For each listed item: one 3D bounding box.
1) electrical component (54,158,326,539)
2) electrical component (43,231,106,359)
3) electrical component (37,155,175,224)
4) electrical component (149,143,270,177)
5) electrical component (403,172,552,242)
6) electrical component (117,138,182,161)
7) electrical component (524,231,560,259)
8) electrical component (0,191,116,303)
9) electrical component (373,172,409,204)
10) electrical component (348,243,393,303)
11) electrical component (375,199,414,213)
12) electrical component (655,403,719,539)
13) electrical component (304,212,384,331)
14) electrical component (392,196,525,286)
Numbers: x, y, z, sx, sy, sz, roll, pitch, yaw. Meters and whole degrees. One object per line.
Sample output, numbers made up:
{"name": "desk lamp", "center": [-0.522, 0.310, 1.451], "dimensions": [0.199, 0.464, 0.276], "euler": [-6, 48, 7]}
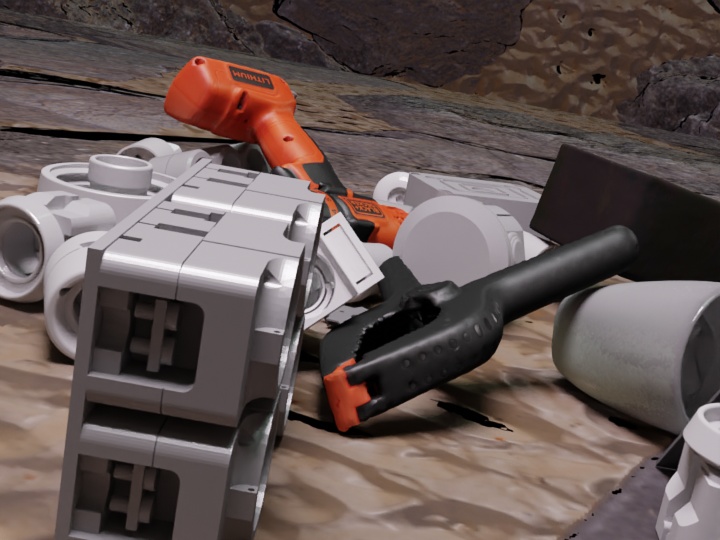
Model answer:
{"name": "electrical component", "center": [-0.056, 0.026, 0.419], "dimensions": [0.060, 0.105, 0.186], "euler": [10, 14, 0]}
{"name": "electrical component", "center": [-0.127, 0.014, 0.523], "dimensions": [0.055, 0.055, 0.047], "euler": [6, 18, -15]}
{"name": "electrical component", "center": [-0.159, -0.042, 0.703], "dimensions": [0.108, 0.060, 0.108], "euler": [10, 14, -2]}
{"name": "electrical component", "center": [-0.131, -0.066, 0.840], "dimensions": [0.074, 0.052, 0.138], "euler": [-8, 7, 22]}
{"name": "electrical component", "center": [0.095, -0.039, 0.876], "dimensions": [0.113, 0.057, 0.078], "euler": [5, 16, -22]}
{"name": "electrical component", "center": [-0.177, -0.089, 0.908], "dimensions": [0.043, 0.043, 0.081], "euler": [11, 14, 2]}
{"name": "electrical component", "center": [0.112, -0.010, 0.802], "dimensions": [0.043, 0.043, 0.081], "euler": [-1, 18, -37]}
{"name": "electrical component", "center": [-0.173, -0.013, 0.589], "dimensions": [0.078, 0.058, 0.057], "euler": [16, 12, 21]}
{"name": "electrical component", "center": [0.038, -0.064, 0.965], "dimensions": [0.048, 0.048, 0.062], "euler": [12, 8, 6]}
{"name": "electrical component", "center": [0.000, 0.000, 0.697], "dimensions": [0.040, 0.040, 0.046], "euler": [18, 11, 27]}
{"name": "electrical component", "center": [0.007, -0.036, 0.838], "dimensions": [0.078, 0.040, 0.040], "euler": [13, 14, 11]}
{"name": "electrical component", "center": [0.151, 0.088, 0.421], "dimensions": [0.058, 0.057, 0.078], "euler": [11, 14, 4]}
{"name": "electrical component", "center": [-0.033, 0.011, 0.567], "dimensions": [0.081, 0.042, 0.064], "euler": [-33, -4, -10]}
{"name": "electrical component", "center": [0.066, -0.007, 0.690], "dimensions": [0.080, 0.080, 0.051], "euler": [18, 11, 28]}
